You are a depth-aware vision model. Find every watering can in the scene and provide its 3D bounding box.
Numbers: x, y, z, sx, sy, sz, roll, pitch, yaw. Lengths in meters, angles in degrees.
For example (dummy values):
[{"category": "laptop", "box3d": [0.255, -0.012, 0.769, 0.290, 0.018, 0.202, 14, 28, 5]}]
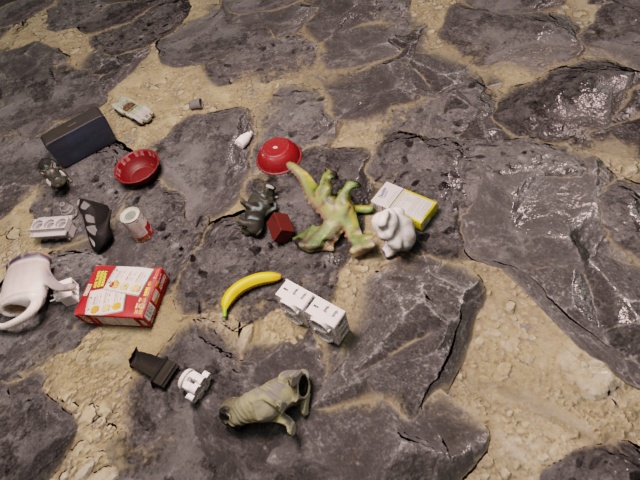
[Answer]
[{"category": "watering can", "box3d": [-0.832, 0.130, 1.505, 0.345, 0.102, 0.229, -26, 52, 16]}]

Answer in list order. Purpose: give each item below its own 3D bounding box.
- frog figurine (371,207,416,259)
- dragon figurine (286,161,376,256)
[{"category": "frog figurine", "box3d": [0.207, -0.038, 1.429, 0.123, 0.156, 0.140, 7, 56, 14]}, {"category": "dragon figurine", "box3d": [0.005, -0.077, 1.538, 0.413, 0.120, 0.246, 25, 70, 27]}]
